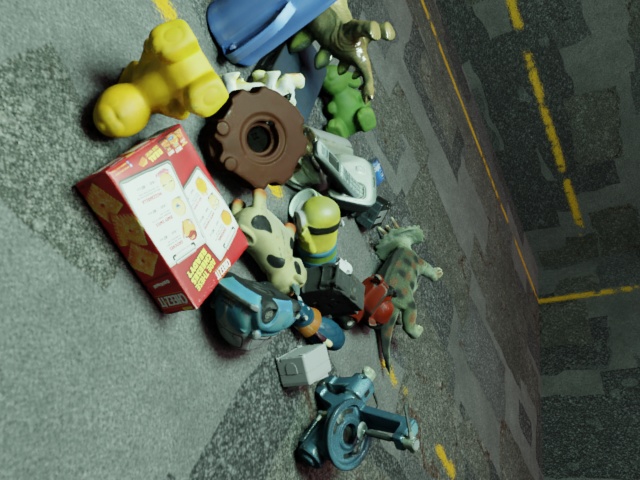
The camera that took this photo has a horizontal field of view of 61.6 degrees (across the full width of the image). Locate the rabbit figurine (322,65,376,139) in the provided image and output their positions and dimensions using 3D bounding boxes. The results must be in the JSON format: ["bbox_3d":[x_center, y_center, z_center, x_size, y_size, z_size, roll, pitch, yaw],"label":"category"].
[{"bbox_3d":[0.060,-0.347,1.287,0.170,0.121,0.159,62,26,-29],"label":"rabbit figurine"}]

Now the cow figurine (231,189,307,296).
[{"bbox_3d":[-0.083,0.022,0.930,0.194,0.086,0.127,52,31,-39],"label":"cow figurine"}]

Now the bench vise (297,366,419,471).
[{"bbox_3d":[0.080,0.317,0.947,0.223,0.241,0.128,-30,109,-43],"label":"bench vise"}]

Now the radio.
[{"bbox_3d":[-0.064,-0.340,1.127,0.131,0.073,0.230,53,36,-33],"label":"radio"}]

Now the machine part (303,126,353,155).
[{"bbox_3d":[0.003,-0.200,1.175,0.243,0.079,0.079,-4,81,-59],"label":"machine part"}]

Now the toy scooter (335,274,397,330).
[{"bbox_3d":[0.117,0.132,1.174,0.075,0.135,0.183,40,18,30],"label":"toy scooter"}]

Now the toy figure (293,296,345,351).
[{"bbox_3d":[-0.010,0.163,1.020,0.154,0.064,0.058,41,82,-38],"label":"toy figure"}]

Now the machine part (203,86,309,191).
[{"bbox_3d":[-0.104,-0.172,0.915,0.179,0.056,0.179,-5,99,-31],"label":"machine part"}]

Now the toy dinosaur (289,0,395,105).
[{"bbox_3d":[0.005,-0.468,1.042,0.105,0.199,0.471,-7,76,-52],"label":"toy dinosaur"}]

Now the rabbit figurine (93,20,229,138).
[{"bbox_3d":[-0.232,-0.206,0.726,0.121,0.173,0.163,56,-9,-32],"label":"rabbit figurine"}]

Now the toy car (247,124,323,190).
[{"bbox_3d":[-0.068,-0.159,1.039,0.201,0.074,0.056,35,49,-49],"label":"toy car"}]

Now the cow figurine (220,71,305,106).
[{"bbox_3d":[-0.101,-0.258,0.975,0.167,0.068,0.098,-11,106,-27],"label":"cow figurine"}]

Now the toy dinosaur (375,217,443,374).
[{"bbox_3d":[0.190,0.109,1.332,0.192,0.131,0.405,45,45,-23],"label":"toy dinosaur"}]

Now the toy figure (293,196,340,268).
[{"bbox_3d":[-0.003,-0.006,1.027,0.082,0.089,0.179,-126,-160,-45],"label":"toy figure"}]

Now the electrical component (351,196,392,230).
[{"bbox_3d":[0.125,-0.068,1.319,0.074,0.048,0.119,-63,159,17],"label":"electrical component"}]

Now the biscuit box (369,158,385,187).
[{"bbox_3d":[0.099,-0.141,1.327,0.203,0.063,0.059,-49,121,-54],"label":"biscuit box"}]

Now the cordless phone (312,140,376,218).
[{"bbox_3d":[0.036,-0.148,1.084,0.184,0.089,0.147,48,33,-38],"label":"cordless phone"}]

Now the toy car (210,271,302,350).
[{"bbox_3d":[-0.108,0.118,0.837,0.103,0.109,0.161,-61,152,3],"label":"toy car"}]

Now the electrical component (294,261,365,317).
[{"bbox_3d":[0.020,0.103,1.038,0.134,0.115,0.058,44,45,-40],"label":"electrical component"}]
